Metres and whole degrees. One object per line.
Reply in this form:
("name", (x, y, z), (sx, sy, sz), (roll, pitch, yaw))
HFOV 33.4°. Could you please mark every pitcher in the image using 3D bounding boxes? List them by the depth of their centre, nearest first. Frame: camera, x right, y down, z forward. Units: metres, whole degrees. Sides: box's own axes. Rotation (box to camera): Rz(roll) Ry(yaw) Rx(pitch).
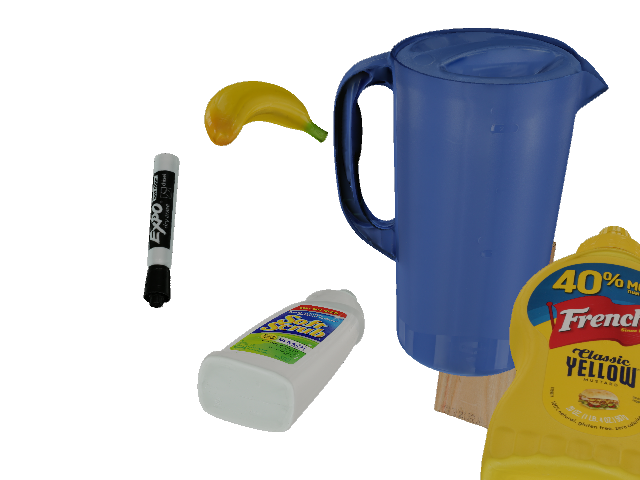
("pitcher", (0.103, -0.027, 0.784), (0.144, 0.243, 0.149), (-20, 33, -35))

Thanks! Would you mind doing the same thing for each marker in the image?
("marker", (-0.114, -0.008, 0.768), (0.020, 0.121, 0.020), (0, -29, 0))

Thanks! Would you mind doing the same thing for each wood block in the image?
("wood block", (0.197, 0.099, 1.210), (0.090, 0.206, 0.090), (16, 24, 25))

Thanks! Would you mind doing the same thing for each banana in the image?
("banana", (-0.058, -0.117, 0.965), (0.070, 0.037, 0.197), (37, 22, 19))

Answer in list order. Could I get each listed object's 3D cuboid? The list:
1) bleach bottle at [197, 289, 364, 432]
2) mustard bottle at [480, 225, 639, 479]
("bleach bottle", (-0.024, 0.104, 1.084), (0.103, 0.068, 0.250), (13, 22, 17))
("mustard bottle", (0.144, 0.059, 0.549), (0.096, 0.058, 0.191), (8, 42, 14))
